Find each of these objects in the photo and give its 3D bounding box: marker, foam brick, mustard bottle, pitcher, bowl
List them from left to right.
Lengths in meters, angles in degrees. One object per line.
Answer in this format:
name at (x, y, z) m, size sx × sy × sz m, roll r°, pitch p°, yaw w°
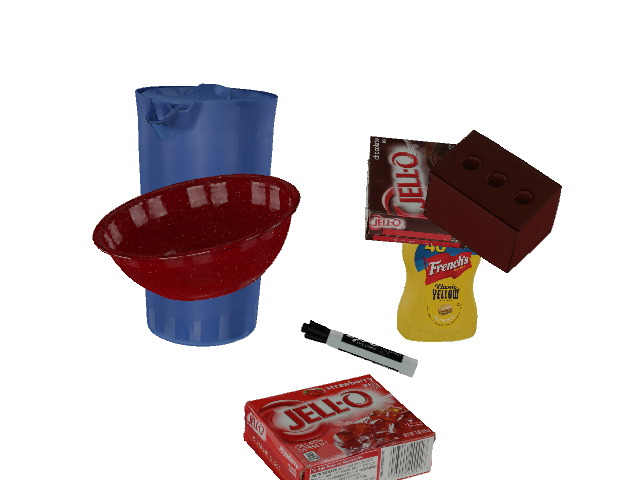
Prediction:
bowl at (-0.090, 0.002, 0.828) m, size 0.162 × 0.055 × 0.162 m, roll -9°, pitch 23°, yaw 4°
pitcher at (-0.106, -0.030, 1.034) m, size 0.149 × 0.243 × 0.145 m, roll -2°, pitch 15°, yaw -18°
marker at (0.038, 0.108, 1.071) m, size 0.121 × 0.020 × 0.020 m, roll 20°, pitch 1°, yaw 4°
mustard bottle at (0.146, 0.024, 1.285) m, size 0.096 × 0.192 × 0.058 m, roll 0°, pitch 15°, yaw -11°
foam brick at (0.118, -0.027, 0.739) m, size 0.078 × 0.051 × 0.053 m, roll 36°, pitch 60°, yaw 23°

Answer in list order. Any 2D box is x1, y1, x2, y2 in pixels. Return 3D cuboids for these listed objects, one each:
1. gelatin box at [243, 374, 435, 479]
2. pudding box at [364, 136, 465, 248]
gelatin box at (0.010, 0.113, 0.619) m, size 0.089 × 0.030 × 0.073 m, roll -8°, pitch 25°, yaw -28°
pudding box at (0.086, -0.044, 0.954) m, size 0.090 × 0.039 × 0.113 m, roll 6°, pitch 40°, yaw -2°
